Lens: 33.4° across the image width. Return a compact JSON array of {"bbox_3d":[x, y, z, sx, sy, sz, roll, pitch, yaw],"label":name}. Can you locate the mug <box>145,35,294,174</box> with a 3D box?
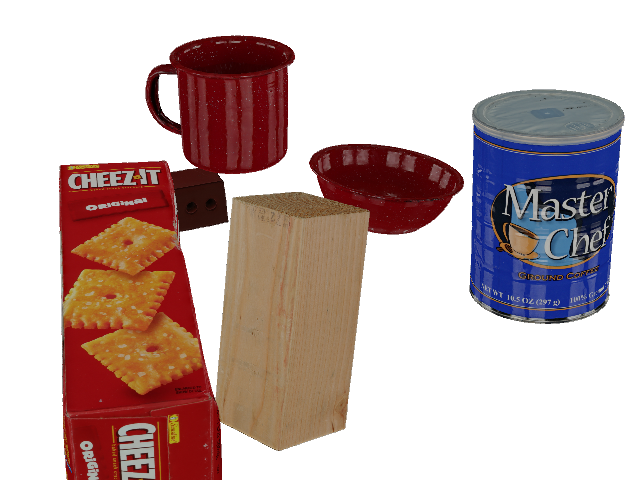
[{"bbox_3d":[-0.077,-0.103,0.810,0.117,0.081,0.093,6,29,10],"label":"mug"}]

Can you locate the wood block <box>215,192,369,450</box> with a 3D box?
[{"bbox_3d":[-0.027,0.067,0.954,0.090,0.206,0.090,17,17,40],"label":"wood block"}]

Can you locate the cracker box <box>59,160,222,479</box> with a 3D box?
[{"bbox_3d":[-0.099,0.078,0.574,0.072,0.164,0.214,-4,34,-11],"label":"cracker box"}]

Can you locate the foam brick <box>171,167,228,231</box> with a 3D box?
[{"bbox_3d":[-0.149,-0.046,1.194,0.078,0.053,0.051,-12,29,-15],"label":"foam brick"}]

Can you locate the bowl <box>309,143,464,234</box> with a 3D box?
[{"bbox_3d":[0.066,-0.049,1.113,0.162,0.055,0.162,6,23,-3],"label":"bowl"}]

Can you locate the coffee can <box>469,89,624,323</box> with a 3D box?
[{"bbox_3d":[0.159,-0.026,0.763,0.103,0.140,0.103,-2,25,1],"label":"coffee can"}]
